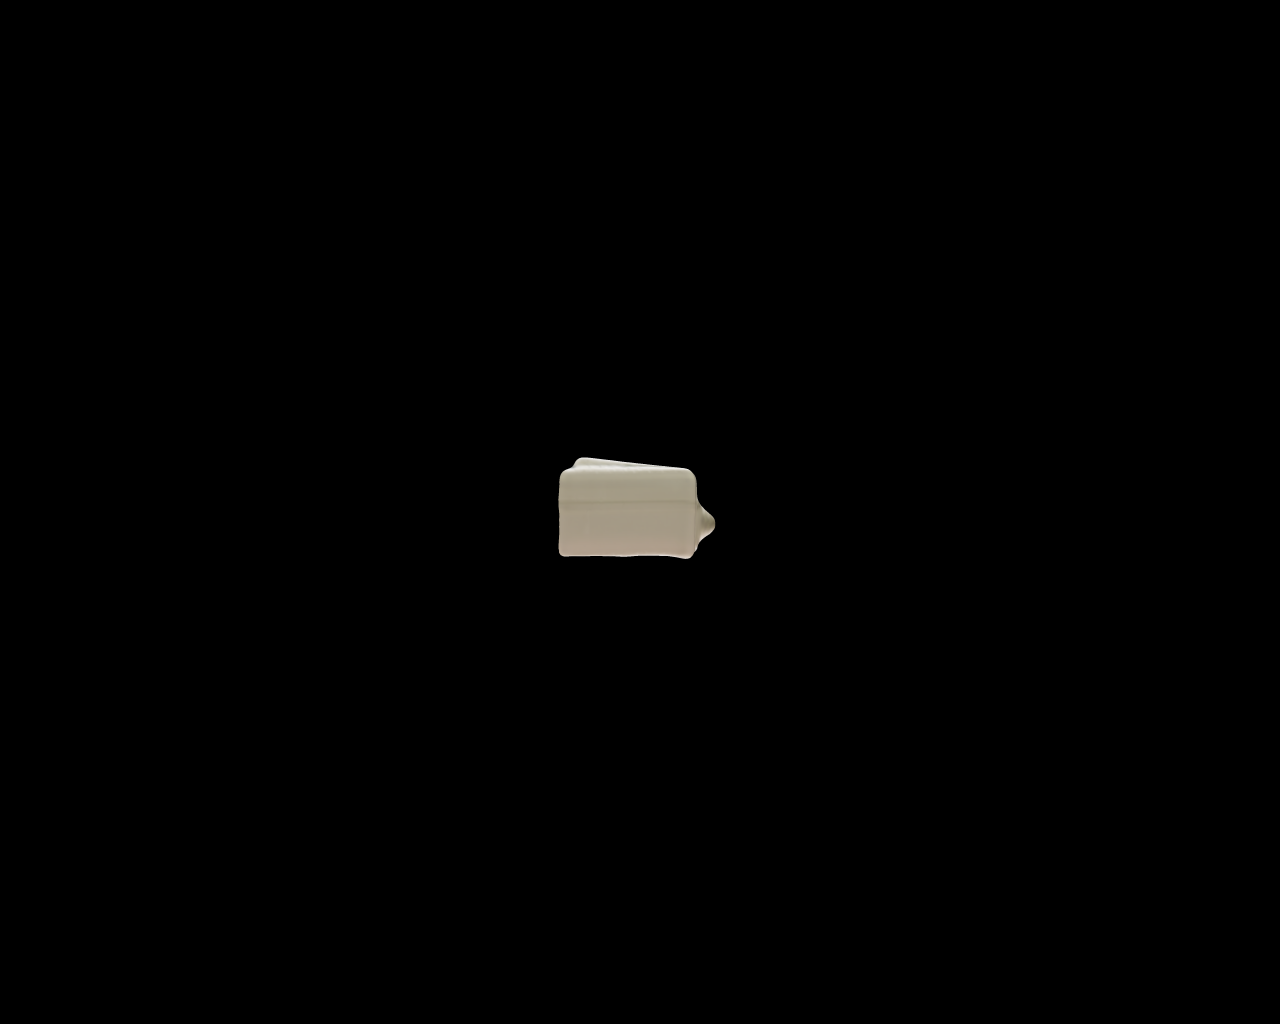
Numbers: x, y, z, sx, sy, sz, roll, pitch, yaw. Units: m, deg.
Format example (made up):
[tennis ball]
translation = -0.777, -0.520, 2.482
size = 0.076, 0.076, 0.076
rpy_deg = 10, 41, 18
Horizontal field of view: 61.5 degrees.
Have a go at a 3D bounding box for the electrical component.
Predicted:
[electrical component]
translation = 0.001, -0.003, 0.650
size = 0.096, 0.061, 0.062
rpy_deg = 0, 0, 4
